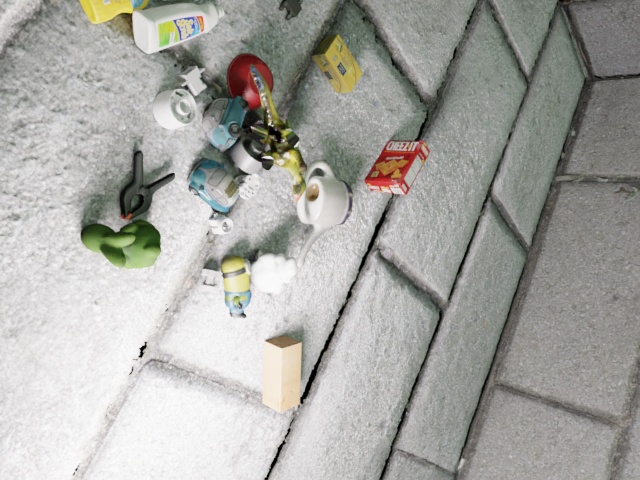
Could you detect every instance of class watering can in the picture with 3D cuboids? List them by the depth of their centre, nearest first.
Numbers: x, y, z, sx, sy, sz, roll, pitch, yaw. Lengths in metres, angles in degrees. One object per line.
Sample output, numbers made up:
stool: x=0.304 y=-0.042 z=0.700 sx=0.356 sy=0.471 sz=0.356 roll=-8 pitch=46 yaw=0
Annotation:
watering can: x=0.005 y=-0.085 z=1.690 sx=0.224 sy=0.104 sz=0.347 roll=3 pitch=93 yaw=-47

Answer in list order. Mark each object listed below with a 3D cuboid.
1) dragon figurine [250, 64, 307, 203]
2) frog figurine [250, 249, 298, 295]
dragon figurine: x=-0.113 y=-0.304 z=1.505 sx=0.245 sy=0.122 sz=0.407 roll=-76 pitch=152 yaw=-78
frog figurine: x=-0.135 y=0.100 z=1.532 sx=0.124 sy=0.160 sz=0.135 roll=-28 pitch=115 yaw=-38
